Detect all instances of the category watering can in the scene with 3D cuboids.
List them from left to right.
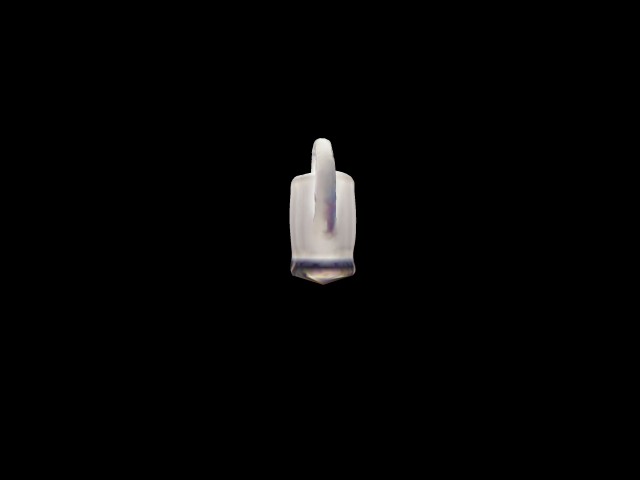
[{"bbox_3d":[0.003,-0.043,0.850,0.104,0.225,0.347,0,-2,-2],"label":"watering can"}]
